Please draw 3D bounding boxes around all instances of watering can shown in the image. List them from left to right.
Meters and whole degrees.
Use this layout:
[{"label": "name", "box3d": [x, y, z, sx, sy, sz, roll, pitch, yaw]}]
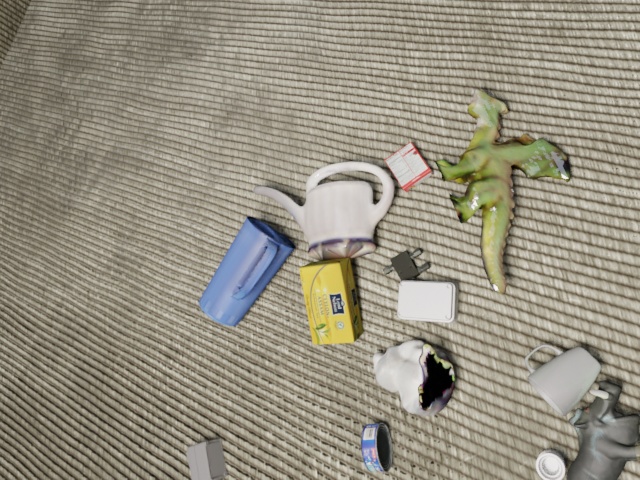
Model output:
[{"label": "watering can", "box3d": [0.004, -0.059, 1.163, 0.346, 0.103, 0.227, -8, 72, 23]}]

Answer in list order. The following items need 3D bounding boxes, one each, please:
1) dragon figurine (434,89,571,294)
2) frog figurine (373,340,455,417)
[{"label": "dragon figurine", "box3d": [0.369, -0.119, 1.013, 0.242, 0.120, 0.417, -23, 67, 10]}, {"label": "frog figurine", "box3d": [0.178, 0.266, 1.002, 0.158, 0.123, 0.138, -23, 71, 58]}]
